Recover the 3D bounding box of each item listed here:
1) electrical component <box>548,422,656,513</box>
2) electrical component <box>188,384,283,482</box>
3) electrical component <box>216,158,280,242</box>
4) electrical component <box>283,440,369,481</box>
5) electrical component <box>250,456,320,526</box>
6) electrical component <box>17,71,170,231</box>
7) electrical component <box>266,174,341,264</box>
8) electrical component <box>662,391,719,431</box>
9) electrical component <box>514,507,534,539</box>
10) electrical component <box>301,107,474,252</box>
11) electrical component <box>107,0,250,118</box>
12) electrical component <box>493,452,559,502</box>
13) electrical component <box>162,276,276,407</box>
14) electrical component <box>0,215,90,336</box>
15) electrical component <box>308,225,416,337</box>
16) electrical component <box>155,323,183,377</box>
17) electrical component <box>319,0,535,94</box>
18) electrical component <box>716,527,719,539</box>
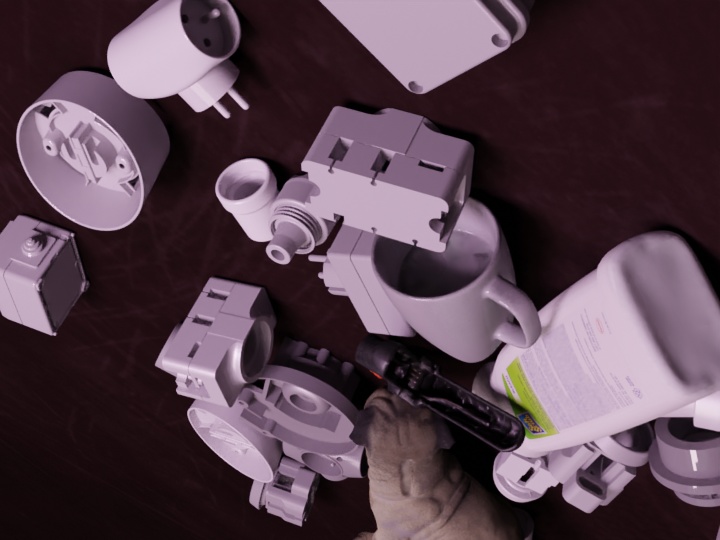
[{"bbox_3d":[0.176,0.128,0.778,0.058,0.078,0.057,30,126,-5],"label":"electrical component"},{"bbox_3d":[-0.113,0.148,1.005,0.099,0.064,0.099,18,146,12],"label":"electrical component"},{"bbox_3d":[-0.071,-0.047,0.732,0.040,0.040,0.046,7,148,27],"label":"electrical component"},{"bbox_3d":[-0.024,0.169,0.992,0.077,0.044,0.079,13,145,20],"label":"electrical component"},{"bbox_3d":[-0.076,0.220,1.086,0.057,0.058,0.078,18,146,7],"label":"electrical component"},{"bbox_3d":[-0.181,-0.083,0.732,0.099,0.064,0.099,18,146,13],"label":"electrical component"},{"bbox_3d":[-0.040,-0.031,0.709,0.043,0.062,0.043,19,143,15],"label":"electrical component"},{"bbox_3d":[0.217,0.079,0.704,0.055,0.045,0.045,10,143,24],"label":"electrical component"},{"bbox_3d":[0.141,0.249,0.995,0.044,0.044,0.065,15,141,16],"label":"electrical component"},{"bbox_3d":[0.018,-0.057,0.641,0.089,0.055,0.050,17,146,14],"label":"electrical component"},{"bbox_3d":[-0.099,-0.122,0.643,0.077,0.043,0.079,-14,129,45],"label":"electrical component"},{"bbox_3d":[0.136,0.156,0.866,0.066,0.048,0.055,25,139,1],"label":"electrical component"},{"bbox_3d":[-0.106,0.057,0.851,0.056,0.089,0.050,11,144,21],"label":"electrical component"},{"bbox_3d":[-0.279,0.000,0.915,0.061,0.061,0.096,19,146,10],"label":"electrical component"},{"bbox_3d":[0.000,0.000,0.740,0.076,0.047,0.083,5,141,30],"label":"electrical component"},{"bbox_3d":[-0.131,0.075,0.936,0.077,0.043,0.079,29,147,-4],"label":"electrical component"},{"bbox_3d":[0.024,-0.148,0.511,0.113,0.057,0.078,42,144,-22],"label":"electrical component"},{"bbox_3d":[0.286,0.164,0.717,0.056,0.108,0.108,25,147,6],"label":"electrical component"}]
